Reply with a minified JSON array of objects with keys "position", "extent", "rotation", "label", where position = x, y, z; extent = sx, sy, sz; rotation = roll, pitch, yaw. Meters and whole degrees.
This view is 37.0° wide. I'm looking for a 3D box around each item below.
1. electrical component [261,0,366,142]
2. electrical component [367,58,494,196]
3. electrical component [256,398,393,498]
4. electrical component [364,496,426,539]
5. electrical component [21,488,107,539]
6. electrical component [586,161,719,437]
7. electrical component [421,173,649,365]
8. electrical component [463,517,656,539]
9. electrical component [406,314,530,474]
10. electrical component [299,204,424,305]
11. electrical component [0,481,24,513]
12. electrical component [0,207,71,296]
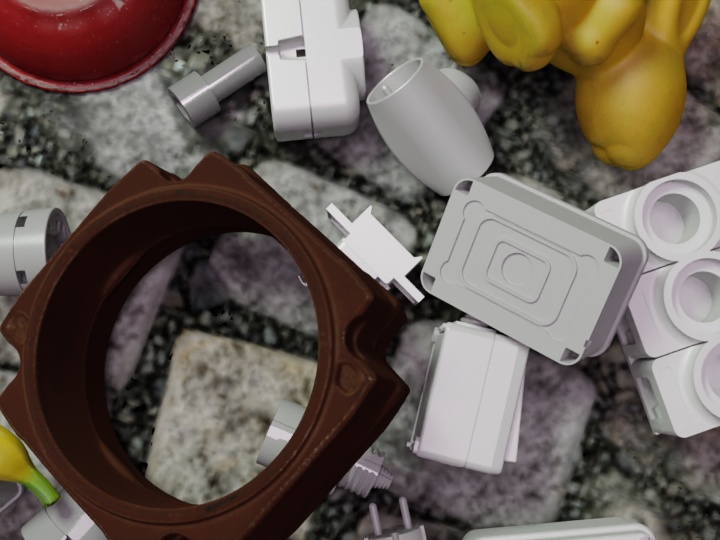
[{"position":[-0.029,-0.133,0.680],"extent":[0.059,0.053,0.095],"rotation":[-6,85,-2],"label":"electrical component"},{"position":[0.052,-0.101,0.679],"extent":[0.077,0.043,0.079],"rotation":[49,50,-21],"label":"electrical component"},{"position":[-0.018,0.114,0.661],"extent":[0.081,0.043,0.043],"rotation":[23,84,1],"label":"electrical component"},{"position":[0.024,0.178,0.654],"extent":[0.066,0.047,0.076],"rotation":[-12,85,-2],"label":"electrical component"},{"position":[-0.167,0.156,0.649],"extent":[0.055,0.055,0.047],"rotation":[42,81,3],"label":"electrical component"},{"position":[0.206,0.018,0.666],"extent":[0.089,0.061,0.150],"rotation":[-19,85,-3],"label":"electrical component"},{"position":[0.104,-0.003,0.639],"extent":[0.113,0.057,0.078],"rotation":[29,110,25],"label":"electrical component"},{"position":[0.121,0.194,0.650],"extent":[0.113,0.057,0.078],"rotation":[-5,85,-2],"label":"electrical component"},{"position":[0.070,0.072,0.658],"extent":[0.061,0.061,0.096],"rotation":[14,84,0],"label":"electrical component"},{"position":[0.000,0.000,0.673],"extent":[0.064,0.042,0.081],"rotation":[-44,86,-4],"label":"electrical component"},{"position":[-0.282,0.128,0.648],"extent":[0.109,0.056,0.108],"rotation":[-40,87,-5],"label":"electrical component"},{"position":[-0.209,-0.010,0.664],"extent":[0.047,0.055,0.055],"rotation":[-3,85,2],"label":"electrical component"}]
